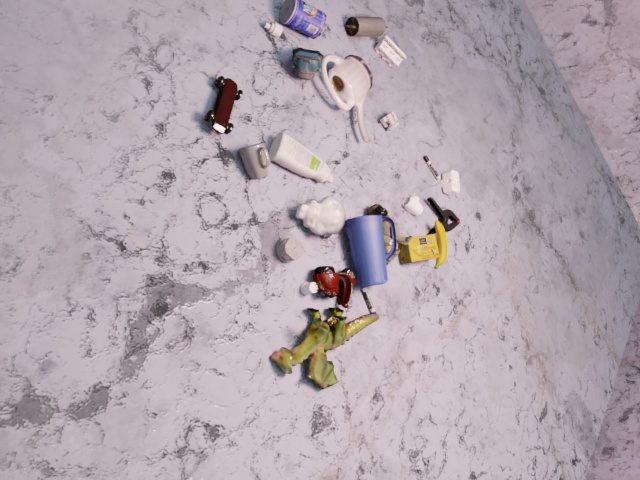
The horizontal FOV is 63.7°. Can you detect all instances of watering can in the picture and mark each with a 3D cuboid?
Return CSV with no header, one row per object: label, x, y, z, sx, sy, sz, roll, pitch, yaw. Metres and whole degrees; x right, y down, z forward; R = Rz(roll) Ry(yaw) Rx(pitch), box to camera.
watering can,0.125,-0.551,1.932,0.343,0.103,0.229,54,51,-19

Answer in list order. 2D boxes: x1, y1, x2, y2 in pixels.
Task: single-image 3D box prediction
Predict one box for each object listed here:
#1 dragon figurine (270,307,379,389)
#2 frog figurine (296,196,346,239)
dragon figurine,0.030,0.345,1.634,0.409,0.122,0.243,8,90,-35
frog figurine,0.005,-0.086,1.701,0.157,0.123,0.138,33,79,-41
